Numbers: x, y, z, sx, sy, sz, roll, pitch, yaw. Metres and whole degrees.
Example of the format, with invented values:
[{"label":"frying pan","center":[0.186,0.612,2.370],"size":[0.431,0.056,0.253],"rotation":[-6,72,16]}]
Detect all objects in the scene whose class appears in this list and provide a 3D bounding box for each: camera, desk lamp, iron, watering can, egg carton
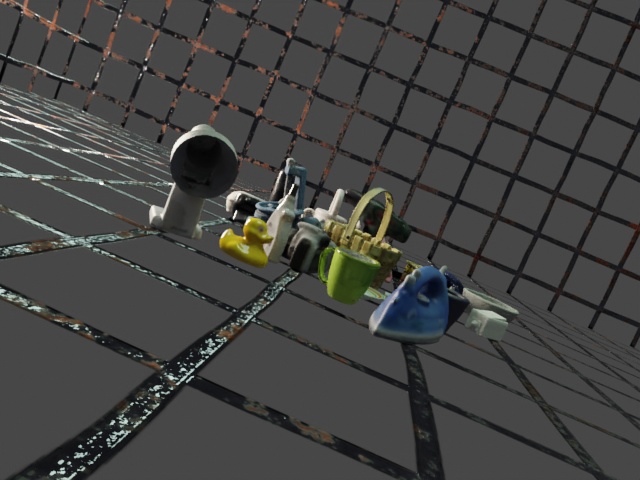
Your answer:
[{"label":"camera","center":[-0.045,0.006,1.305],"size":[0.136,0.101,0.144],"rotation":[26,7,23]},{"label":"desk lamp","center":[-0.242,-0.113,1.081],"size":[0.118,0.213,0.202],"rotation":[20,7,-23]},{"label":"iron","center":[0.175,0.107,1.054],"size":[0.118,0.141,0.259],"rotation":[26,7,25]},{"label":"watering can","center":[0.036,-0.055,1.687],"size":[0.173,0.194,0.100],"rotation":[20,7,-25]},{"label":"egg carton","center":[-0.207,-0.096,1.730],"size":[0.150,0.069,0.107],"rotation":[23,6,0]}]

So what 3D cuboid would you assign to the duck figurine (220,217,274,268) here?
[{"label":"duck figurine","center":[-0.138,-0.003,1.113],"size":[0.104,0.086,0.078],"rotation":[25,6,14]}]

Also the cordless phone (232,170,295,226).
[{"label":"cordless phone","center":[-0.152,-0.117,1.574],"size":[0.147,0.185,0.094],"rotation":[22,6,-5]}]

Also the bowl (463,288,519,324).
[{"label":"bowl","center":[0.472,0.203,1.630],"size":[0.167,0.075,0.167],"rotation":[23,6,-2]}]

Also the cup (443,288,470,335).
[{"label":"cup","center":[0.242,0.144,1.202],"size":[0.117,0.095,0.092],"rotation":[27,7,29]}]

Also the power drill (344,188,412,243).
[{"label":"power drill","center":[0.142,-0.019,1.693],"size":[0.229,0.208,0.076],"rotation":[24,6,9]}]

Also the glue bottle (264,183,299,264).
[{"label":"glue bottle","center":[-0.082,-0.040,1.224],"size":[0.037,0.173,0.078],"rotation":[19,7,-33]}]

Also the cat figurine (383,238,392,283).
[{"label":"cat figurine","center":[0.170,0.053,1.612],"size":[0.067,0.118,0.128],"rotation":[28,8,36]}]

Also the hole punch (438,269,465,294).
[{"label":"hole punch","center":[0.398,0.148,1.750],"size":[0.101,0.091,0.108],"rotation":[18,8,-37]}]

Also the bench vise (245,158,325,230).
[{"label":"bench vise","center":[-0.070,-0.087,1.453],"size":[0.121,0.220,0.208],"rotation":[28,8,41]}]
